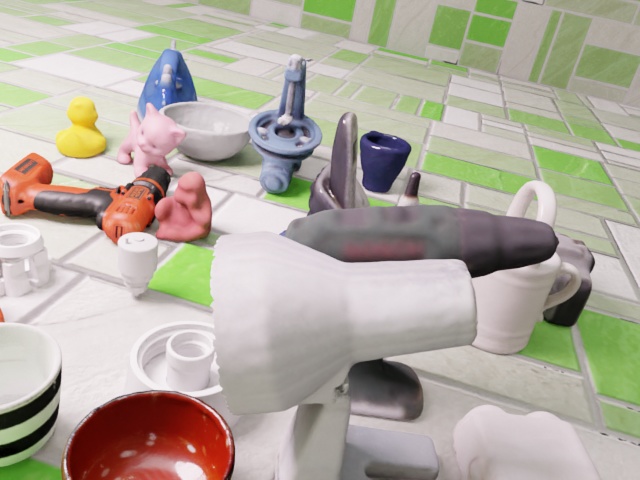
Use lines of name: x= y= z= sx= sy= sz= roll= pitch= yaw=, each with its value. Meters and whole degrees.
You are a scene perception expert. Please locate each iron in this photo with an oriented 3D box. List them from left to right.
iron: x=-0.294 y=-0.297 z=1.113 sx=0.119 sy=0.141 sz=0.258 roll=4 pitch=28 yaw=-14

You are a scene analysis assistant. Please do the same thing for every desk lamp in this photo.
desk lamp: x=0.016 y=0.100 z=0.413 sx=0.203 sy=0.213 sz=0.118 roll=8 pitch=28 yaw=-7

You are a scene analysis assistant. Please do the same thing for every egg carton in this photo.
egg carton: x=0.163 y=0.196 z=0.447 sx=0.107 sy=0.069 sz=0.150 roll=8 pitch=28 yaw=-7

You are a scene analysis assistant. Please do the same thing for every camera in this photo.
camera: x=0.282 y=0.030 z=0.772 sx=0.137 sy=0.101 sz=0.143 roll=11 pitch=28 yaw=-2

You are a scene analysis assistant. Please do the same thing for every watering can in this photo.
watering can: x=0.213 y=0.025 z=0.654 sx=0.173 sy=0.194 sz=0.100 roll=0 pitch=30 yaw=-21

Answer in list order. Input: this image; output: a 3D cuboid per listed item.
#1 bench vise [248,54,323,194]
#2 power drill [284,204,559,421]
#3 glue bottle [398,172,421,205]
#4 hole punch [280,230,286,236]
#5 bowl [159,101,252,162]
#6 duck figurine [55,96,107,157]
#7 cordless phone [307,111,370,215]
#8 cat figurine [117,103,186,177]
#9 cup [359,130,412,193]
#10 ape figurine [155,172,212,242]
bench vise: x=-0.061 y=-0.210 z=0.958 sx=0.122 sy=0.220 sz=0.207 roll=3 pitch=29 yaw=-16
power drill: x=0.073 y=0.059 z=0.518 sx=0.229 sy=0.208 sz=0.075 roll=9 pitch=28 yaw=-5
glue bottle: x=0.093 y=0.001 z=0.674 sx=0.078 sy=0.173 sz=0.037 roll=-6 pitch=32 yaw=-30
hole punch: x=0.007 y=0.003 z=0.725 sx=0.109 sy=0.091 sz=0.100 roll=-16 pitch=38 yaw=-41
bowl: x=-0.199 y=-0.184 z=1.011 sx=0.167 sy=0.075 sz=0.167 roll=9 pitch=28 yaw=-5
duck figurine: x=-0.388 y=-0.188 z=0.931 sx=0.077 sy=0.086 sz=0.104 roll=8 pitch=28 yaw=-7
cordless phone: x=0.041 y=-0.100 z=0.830 sx=0.094 sy=0.185 sz=0.147 roll=14 pitch=28 yaw=4
cat figurine: x=-0.264 y=-0.161 z=0.895 sx=0.067 sy=0.118 sz=0.127 roll=-16 pitch=38 yaw=-42
cup: x=0.104 y=-0.140 z=1.026 sx=0.092 sy=0.095 sz=0.117 roll=1 pitch=29 yaw=-19
ape figurine: x=-0.170 y=-0.045 z=0.743 sx=0.077 sy=0.092 sz=0.076 roll=29 pitch=32 yaw=30
